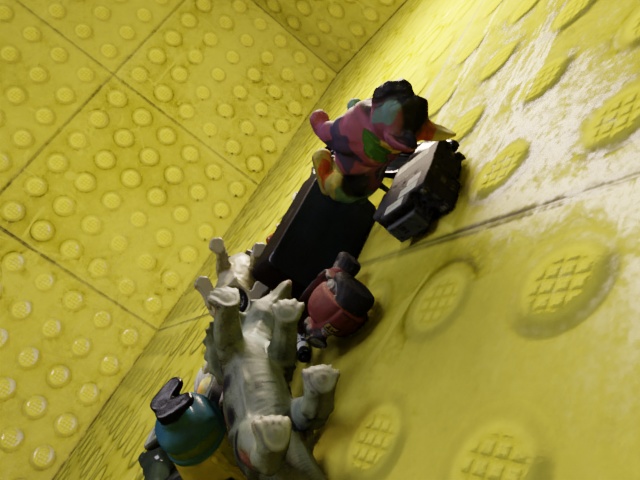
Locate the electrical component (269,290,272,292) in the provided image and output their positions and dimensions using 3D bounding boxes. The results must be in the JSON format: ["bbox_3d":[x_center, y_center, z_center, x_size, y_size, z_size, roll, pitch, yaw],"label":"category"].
[{"bbox_3d":[-0.090,0.109,1.041,0.048,0.075,0.119,-44,19,33],"label":"electrical component"}]

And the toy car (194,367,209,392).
[{"bbox_3d":[-0.199,0.236,1.109,0.073,0.056,0.202,-35,22,52],"label":"toy car"}]

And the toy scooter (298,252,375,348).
[{"bbox_3d":[0.008,0.095,0.742,0.135,0.075,0.184,-50,10,11],"label":"toy scooter"}]

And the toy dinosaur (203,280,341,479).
[{"bbox_3d":[-0.058,0.189,0.609,0.405,0.131,0.192,-110,22,-49],"label":"toy dinosaur"}]

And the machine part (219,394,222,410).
[{"bbox_3d":[-0.091,0.181,0.810,0.079,0.079,0.243,-40,24,42],"label":"machine part"}]

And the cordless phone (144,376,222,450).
[{"bbox_3d":[-0.196,0.264,0.872,0.184,0.088,0.147,-32,20,18],"label":"cordless phone"}]

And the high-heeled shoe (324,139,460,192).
[{"bbox_3d":[0.106,-0.145,0.871,0.086,0.145,0.249,-60,14,-25],"label":"high-heeled shoe"}]

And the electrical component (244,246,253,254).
[{"bbox_3d":[-0.159,0.062,1.225,0.078,0.045,0.102,95,-161,-49],"label":"electrical component"}]

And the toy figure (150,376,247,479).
[{"bbox_3d":[-0.151,0.252,0.666,0.089,0.180,0.082,-23,33,5],"label":"toy figure"}]

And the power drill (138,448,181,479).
[{"bbox_3d":[-0.248,0.390,0.863,0.232,0.086,0.207,-53,21,9],"label":"power drill"}]

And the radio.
[{"bbox_3d":[-0.002,-0.003,0.899,0.073,0.131,0.229,-34,23,54],"label":"radio"}]

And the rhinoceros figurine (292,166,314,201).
[{"bbox_3d":[-0.003,-0.133,1.384,0.190,0.073,0.112,-26,40,58],"label":"rhinoceros figurine"}]

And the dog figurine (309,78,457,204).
[{"bbox_3d":[0.084,-0.126,0.749,0.108,0.191,0.219,-18,24,-28],"label":"dog figurine"}]

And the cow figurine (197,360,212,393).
[{"bbox_3d":[-0.162,0.227,0.969,0.068,0.098,0.167,-100,31,-73],"label":"cow figurine"}]

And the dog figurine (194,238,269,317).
[{"bbox_3d":[-0.152,0.096,0.978,0.190,0.121,0.172,107,180,-68],"label":"dog figurine"}]

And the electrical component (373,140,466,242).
[{"bbox_3d":[0.137,-0.062,0.749,0.115,0.058,0.134,-39,19,52],"label":"electrical component"}]

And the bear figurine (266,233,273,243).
[{"bbox_3d":[-0.014,-0.009,1.002,0.196,0.120,0.132,-52,16,-20],"label":"bear figurine"}]
